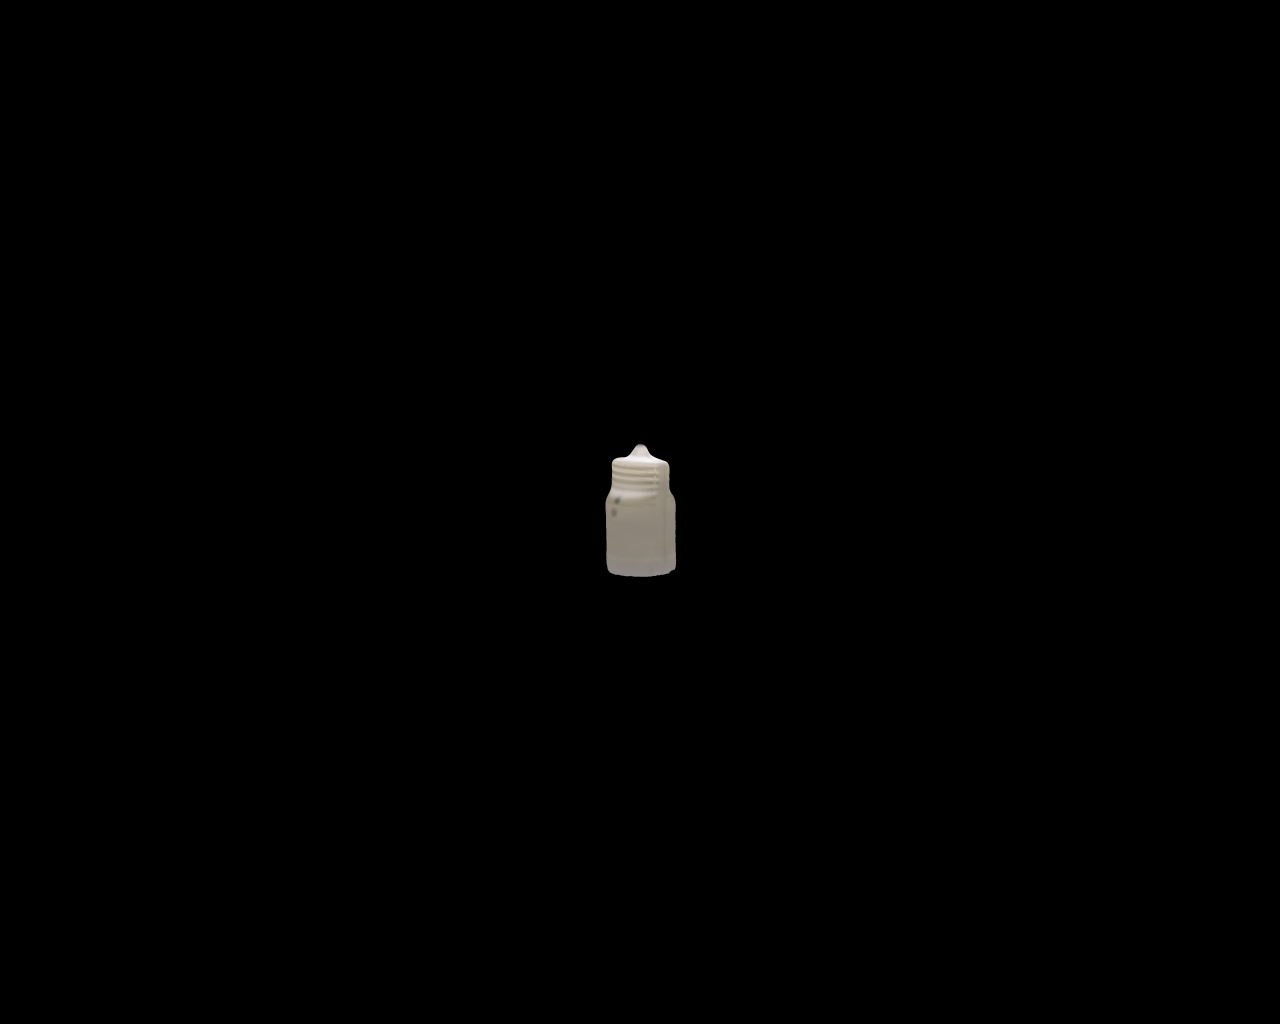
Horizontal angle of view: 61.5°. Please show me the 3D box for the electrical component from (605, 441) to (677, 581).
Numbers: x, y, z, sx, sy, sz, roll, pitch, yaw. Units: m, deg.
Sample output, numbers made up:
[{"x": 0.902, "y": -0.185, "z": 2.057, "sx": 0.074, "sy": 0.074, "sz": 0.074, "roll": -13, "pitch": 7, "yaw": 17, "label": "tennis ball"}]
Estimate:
[{"x": 0.001, "y": -0.003, "z": 0.650, "sx": 0.043, "sy": 0.080, "sz": 0.043, "roll": 0, "pitch": 9, "yaw": 0, "label": "electrical component"}]
